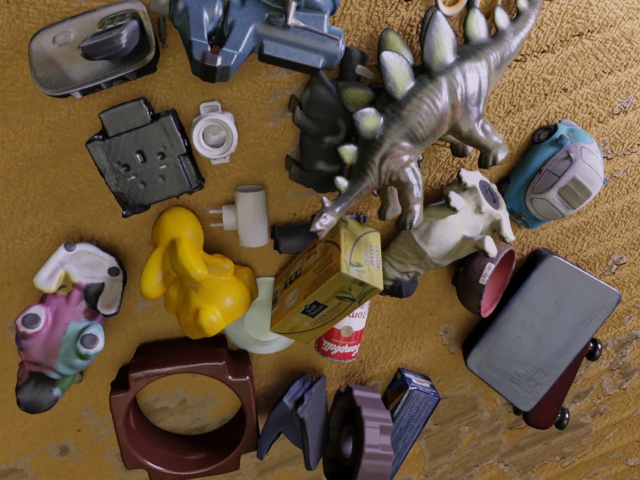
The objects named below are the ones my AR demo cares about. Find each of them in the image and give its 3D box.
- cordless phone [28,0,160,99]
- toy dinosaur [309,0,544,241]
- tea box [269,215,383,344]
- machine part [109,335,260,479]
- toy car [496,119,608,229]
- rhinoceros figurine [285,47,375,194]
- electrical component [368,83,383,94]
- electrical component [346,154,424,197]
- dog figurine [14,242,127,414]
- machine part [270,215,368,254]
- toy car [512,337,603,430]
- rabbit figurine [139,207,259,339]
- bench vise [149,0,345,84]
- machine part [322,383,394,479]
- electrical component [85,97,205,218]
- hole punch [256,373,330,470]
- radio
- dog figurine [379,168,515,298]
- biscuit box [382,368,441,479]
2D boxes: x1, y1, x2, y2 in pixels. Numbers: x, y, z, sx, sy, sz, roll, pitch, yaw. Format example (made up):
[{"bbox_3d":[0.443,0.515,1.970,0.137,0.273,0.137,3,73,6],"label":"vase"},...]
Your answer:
[{"bbox_3d":[-0.251,-0.197,0.578,0.147,0.184,0.088,-19,116,-2],"label":"cordless phone"},{"bbox_3d":[0.148,-0.171,0.650,0.471,0.105,0.198,-42,117,-16],"label":"toy dinosaur"},{"bbox_3d":[0.005,0.057,0.715,0.068,0.098,0.169,25,136,-25],"label":"tea box"},{"bbox_3d":[-0.196,0.249,0.800,0.201,0.087,0.200,-6,110,-5],"label":"machine part"},{"bbox_3d":[0.332,-0.084,0.751,0.109,0.103,0.161,40,98,-18],"label":"toy car"},{"bbox_3d":[0.014,-0.151,0.693,0.112,0.073,0.190,10,108,-10],"label":"rhinoceros figurine"},{"bbox_3d":[0.111,-0.185,0.723,0.094,0.021,0.063,-3,109,-6],"label":"electrical component"},{"bbox_3d":[0.096,-0.101,0.742,0.078,0.045,0.102,38,99,10],"label":"electrical component"},{"bbox_3d":[-0.348,0.127,0.730,0.108,0.191,0.219,22,139,-18],"label":"dog figurine"},{"bbox_3d":[-0.002,-0.002,0.764,0.139,0.039,0.084,0,115,-10],"label":"machine part"},{"bbox_3d":[0.394,0.226,0.897,0.089,0.053,0.202,17,106,8],"label":"toy car"},{"bbox_3d":[-0.176,0.040,0.708,0.122,0.162,0.173,-20,94,12],"label":"rabbit figurine"},{"bbox_3d":[-0.072,-0.294,0.612,0.224,0.129,0.240,10,87,-2],"label":"bench vise"},{"bbox_3d":[0.056,0.312,0.818,0.056,0.179,0.179,11,108,-14],"label":"machine part"},{"bbox_3d":[-0.223,-0.108,0.682,0.115,0.058,0.134,-22,112,-2],"label":"electrical component"},{"bbox_3d":[-0.040,0.268,0.812,0.092,0.142,0.115,0,96,19],"label":"hole punch"},{"bbox_3d":[0.329,0.133,0.825,0.131,0.073,0.229,34,101,4],"label":"radio"},{"bbox_3d":[0.160,-0.005,0.771,0.190,0.172,0.121,-34,84,41],"label":"dog figurine"},{"bbox_3d":[0.117,0.313,0.883,0.063,0.059,0.202,23,104,-17],"label":"biscuit box"}]
